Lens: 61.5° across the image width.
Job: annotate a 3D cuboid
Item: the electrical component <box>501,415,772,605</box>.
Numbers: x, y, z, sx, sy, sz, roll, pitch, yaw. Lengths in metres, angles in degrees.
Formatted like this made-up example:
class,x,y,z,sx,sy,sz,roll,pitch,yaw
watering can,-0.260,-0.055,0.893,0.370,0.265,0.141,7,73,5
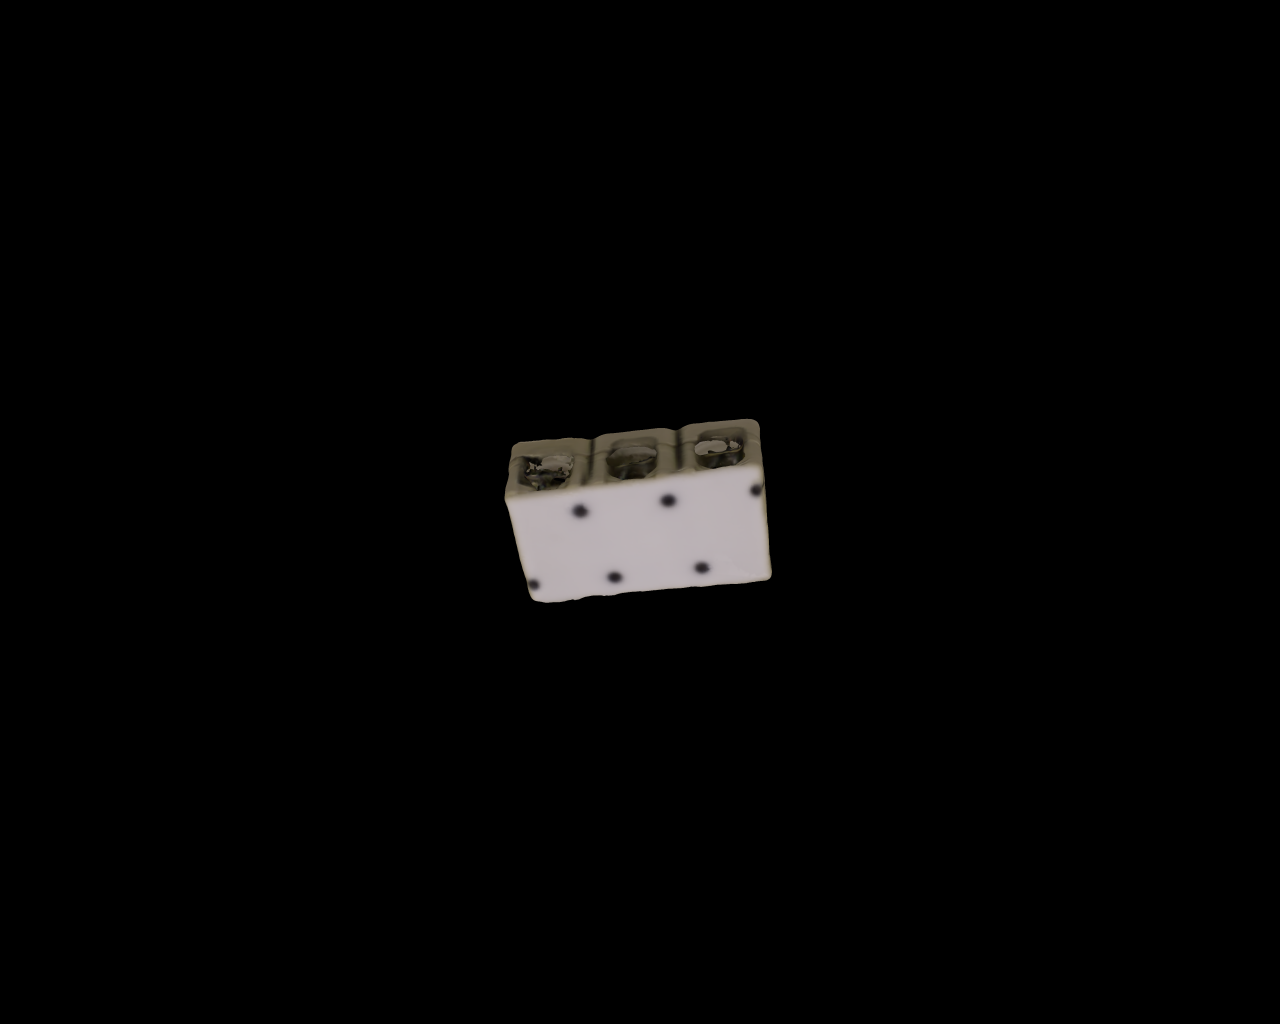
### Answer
class,x,y,z,sx,sy,sz,roll,pitch,yaw
electrical component,0.001,-0.003,0.650,0.150,0.089,0.062,-5,37,4
